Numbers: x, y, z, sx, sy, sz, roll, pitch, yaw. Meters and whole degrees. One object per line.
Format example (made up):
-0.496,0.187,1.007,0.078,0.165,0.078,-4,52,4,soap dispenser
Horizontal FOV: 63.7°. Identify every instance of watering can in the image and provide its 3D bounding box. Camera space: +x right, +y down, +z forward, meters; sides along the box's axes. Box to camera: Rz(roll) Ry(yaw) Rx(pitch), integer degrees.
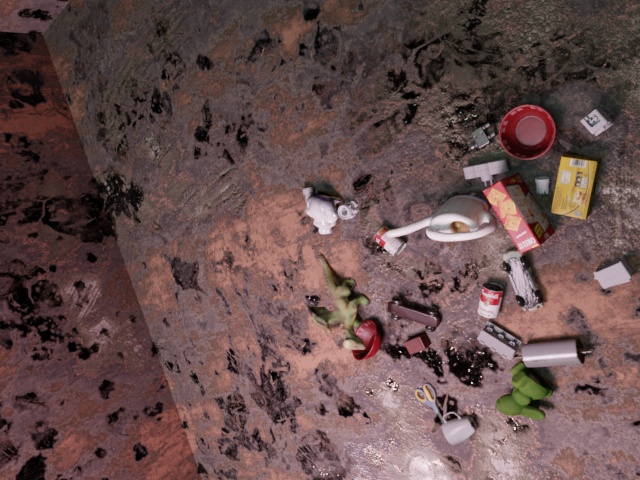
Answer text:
0.399,-0.065,1.646,0.347,0.228,0.102,1,121,37,watering can

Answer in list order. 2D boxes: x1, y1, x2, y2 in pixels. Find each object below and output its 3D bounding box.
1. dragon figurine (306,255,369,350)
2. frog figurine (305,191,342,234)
0.049,0.245,1.967,0.415,0.245,0.120,51,127,17,dragon figurine
0.006,-0.101,1.998,0.138,0.123,0.158,15,100,12,frog figurine
